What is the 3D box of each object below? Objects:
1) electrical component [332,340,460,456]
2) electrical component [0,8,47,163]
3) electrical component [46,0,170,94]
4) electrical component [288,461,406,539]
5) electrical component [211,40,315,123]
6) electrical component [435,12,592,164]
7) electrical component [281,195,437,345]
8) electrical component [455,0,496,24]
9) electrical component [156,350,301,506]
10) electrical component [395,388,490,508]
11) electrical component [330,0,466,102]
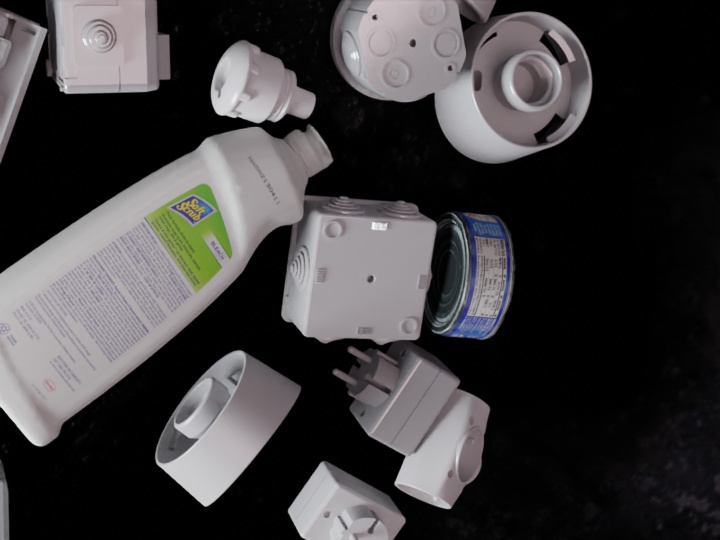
[{"bbox_3d":[0.016,0.079,0.752,0.077,0.047,0.065,32,94,-24],"label":"electrical component"},{"bbox_3d":[-0.234,-0.093,0.598,0.079,0.063,0.121,25,99,17],"label":"electrical component"},{"bbox_3d":[-0.142,-0.134,0.605,0.061,0.096,0.061,-5,108,-20],"label":"electrical component"},{"bbox_3d":[-0.004,0.183,0.761,0.066,0.077,0.047,33,93,-25],"label":"electrical component"},{"bbox_3d":[-0.058,-0.112,0.671,0.062,0.048,0.048,16,100,-30],"label":"electrical component"},{"bbox_3d":[0.104,-0.123,0.725,0.099,0.064,0.099,-1,93,-20],"label":"electrical component"},{"bbox_3d":[0.000,0.000,0.722,0.100,0.048,0.099,3,104,-20],"label":"electrical component"},{"bbox_3d":[0.079,-0.194,0.692,0.045,0.045,0.055,35,92,-25],"label":"electrical component"},{"bbox_3d":[-0.084,0.103,0.700,0.064,0.099,0.099,40,91,-19],"label":"electrical component"},{"bbox_3d":[0.066,0.134,0.783,0.077,0.044,0.079,-65,149,-18],"label":"electrical component"},{"bbox_3d":[0.025,-0.146,0.684,0.080,0.051,0.080,-6,108,-17],"label":"electrical component"}]
